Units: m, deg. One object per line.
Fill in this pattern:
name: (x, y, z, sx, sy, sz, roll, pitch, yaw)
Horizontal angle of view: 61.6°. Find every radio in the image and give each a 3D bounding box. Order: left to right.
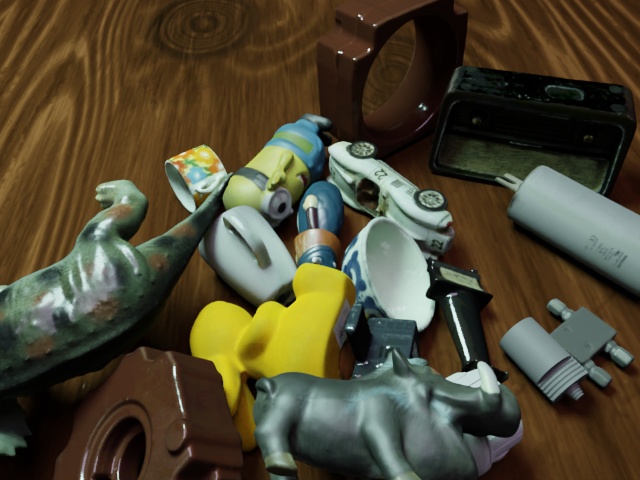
radio: (0.263, -0.136, 0.681, 0.230, 0.131, 0.073, 11, 48, 12)

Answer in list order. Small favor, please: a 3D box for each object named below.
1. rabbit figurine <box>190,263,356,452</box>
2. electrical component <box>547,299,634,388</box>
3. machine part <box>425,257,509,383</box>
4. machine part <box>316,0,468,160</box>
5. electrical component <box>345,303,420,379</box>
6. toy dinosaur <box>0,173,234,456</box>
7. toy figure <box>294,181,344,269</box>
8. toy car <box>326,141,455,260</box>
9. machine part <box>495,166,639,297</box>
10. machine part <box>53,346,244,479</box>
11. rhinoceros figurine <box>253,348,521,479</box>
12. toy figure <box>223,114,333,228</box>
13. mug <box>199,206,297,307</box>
rabbit figurine: (-0.051, 0.111, 0.504, 0.173, 0.121, 0.162, 7, 57, 27)
electrical component: (0.261, 0.101, 0.541, 0.063, 0.021, 0.094, -29, 54, -22)
machine part: (0.147, 0.080, 0.538, 0.084, 0.039, 0.139, 19, 44, -29)
machine part: (0.095, -0.226, 0.720, 0.201, 0.201, 0.087, -31, 52, -22)
electrical component: (0.060, 0.105, 0.476, 0.048, 0.119, 0.075, 1, 40, 21)
toy dinosaur: (-0.224, 0.066, 0.475, 0.405, 0.131, 0.192, -31, 57, -12)
toy figure: (0.001, -0.001, 0.616, 0.064, 0.058, 0.154, 26, 44, -20)
toy car: (0.081, -0.050, 0.649, 0.056, 0.073, 0.202, -28, 53, -26)
machine part: (0.305, -0.013, 0.605, 0.079, 0.079, 0.243, -34, 56, -26)
machine part: (-0.139, 0.171, 0.412, 0.179, 0.056, 0.179, -23, 52, 32)
rhinoceros figurine: (0.046, 0.133, 0.387, 0.190, 0.073, 0.112, 0, 45, 3)
toy figure: (-0.050, -0.087, 0.684, 0.089, 0.082, 0.180, 7, 53, 33)
mug: (-0.068, 0.019, 0.576, 0.081, 0.109, 0.107, -35, 66, -25)
